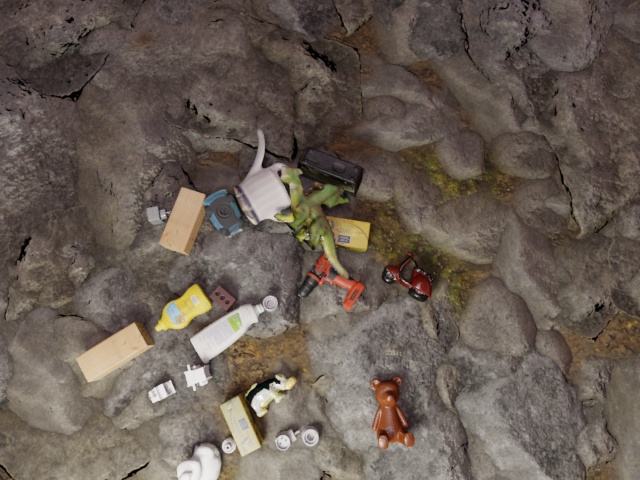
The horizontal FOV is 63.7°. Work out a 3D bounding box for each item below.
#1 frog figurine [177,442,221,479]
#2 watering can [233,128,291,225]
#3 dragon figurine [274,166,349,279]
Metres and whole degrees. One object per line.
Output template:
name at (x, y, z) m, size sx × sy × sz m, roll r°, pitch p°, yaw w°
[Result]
frog figurine at (-0.363, 0.691, 1.554) m, size 0.123 × 0.158 × 0.139 m, roll 25°, pitch 78°, yaw 2°
watering can at (-0.202, -0.202, 1.798) m, size 0.225 × 0.103 × 0.350 m, roll -30°, pitch 82°, yaw -9°
dragon figurine at (0.005, -0.087, 1.722) m, size 0.409 × 0.121 × 0.245 m, roll 42°, pitch 75°, yaw -4°
